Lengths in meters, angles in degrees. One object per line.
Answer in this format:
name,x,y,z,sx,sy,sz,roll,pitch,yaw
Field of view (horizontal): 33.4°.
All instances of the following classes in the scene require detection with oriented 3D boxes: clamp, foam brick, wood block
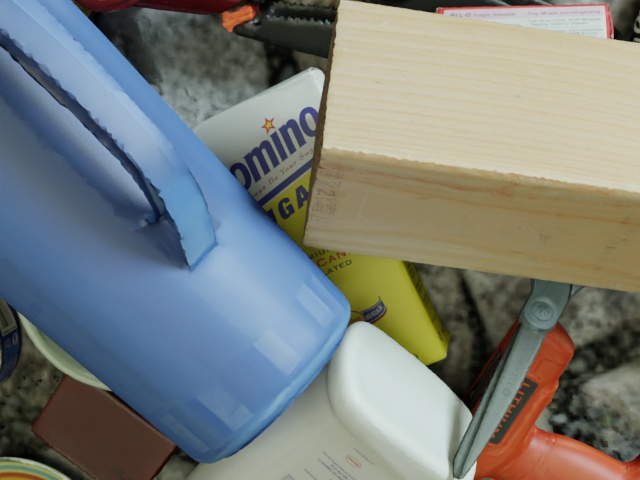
clamp,0.050,-0.141,0.567,0.210,0.036,0.164,-20,115,20
foam brick,-0.122,0.110,0.641,0.078,0.051,0.053,37,104,1
wood block,0.101,-0.040,0.518,0.206,0.090,0.091,8,59,-3

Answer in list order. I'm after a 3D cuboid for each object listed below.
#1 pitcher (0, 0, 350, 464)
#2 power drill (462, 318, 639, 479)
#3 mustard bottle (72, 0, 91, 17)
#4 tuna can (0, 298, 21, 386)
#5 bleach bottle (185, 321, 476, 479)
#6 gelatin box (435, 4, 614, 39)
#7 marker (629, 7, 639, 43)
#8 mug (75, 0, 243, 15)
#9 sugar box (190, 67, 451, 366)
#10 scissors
pitcher,-0.100,-0.013,0.501,0.243,0.149,0.145,44,108,-4
power drill,0.178,0.115,0.591,0.187,0.057,0.184,33,104,2
mustard bottle,-0.216,-0.155,0.585,0.191,0.096,0.058,18,101,5
tuna can,-0.230,0.062,0.658,0.086,0.033,0.086,2,100,9
bleach bottle,-0.035,0.148,0.603,0.102,0.068,0.251,40,123,-20
gelatin box,0.104,-0.087,0.559,0.089,0.073,0.030,0,58,9
marker,0.180,-0.126,0.567,0.020,0.020,0.121,15,102,6
mug,-0.081,-0.171,0.545,0.093,0.081,0.117,-19,82,36
sugar box,-0.004,0.001,0.606,0.093,0.048,0.176,-25,97,12
scissors,0.105,0.022,0.561,0.096,0.016,0.201,43,73,14
